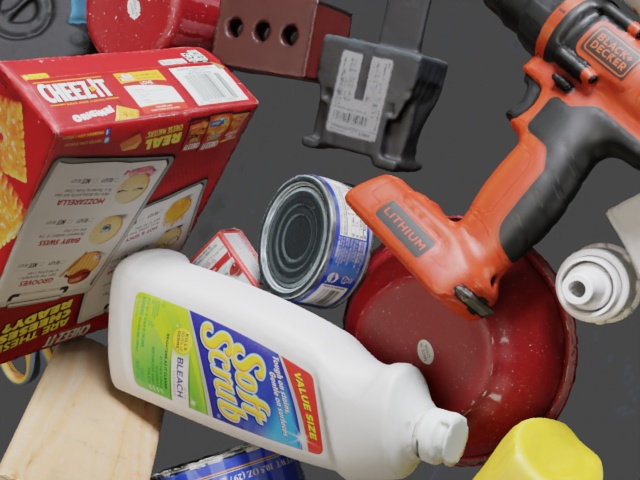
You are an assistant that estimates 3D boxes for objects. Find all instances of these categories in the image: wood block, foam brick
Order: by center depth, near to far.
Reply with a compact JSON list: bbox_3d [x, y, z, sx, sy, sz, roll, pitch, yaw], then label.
[{"bbox_3d":[-0.164,0.152,0.706,0.090,0.206,0.091,24,106,-9],"label":"wood block"},{"bbox_3d":[-0.026,-0.135,0.714,0.078,0.051,0.053,13,97,29],"label":"foam brick"}]

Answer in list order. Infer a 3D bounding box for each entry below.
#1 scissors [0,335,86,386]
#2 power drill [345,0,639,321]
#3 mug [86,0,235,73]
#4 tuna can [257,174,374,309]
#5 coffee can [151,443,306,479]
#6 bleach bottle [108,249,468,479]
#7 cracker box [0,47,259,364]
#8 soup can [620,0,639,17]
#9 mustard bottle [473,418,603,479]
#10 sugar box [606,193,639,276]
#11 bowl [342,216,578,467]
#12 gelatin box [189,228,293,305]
[{"bbox_3d":[-0.218,0.027,0.824,0.096,0.016,0.202,16,114,20],"label":"scissors"},{"bbox_3d":[0.105,-0.062,0.608,0.188,0.057,0.185,-46,53,9],"label":"power drill"},{"bbox_3d":[-0.115,-0.147,0.747,0.117,0.081,0.093,-46,71,22],"label":"mug"},{"bbox_3d":[-0.005,0.001,0.697,0.086,0.033,0.086,-22,63,49],"label":"tuna can"},{"bbox_3d":[-0.047,0.209,0.707,0.103,0.102,0.140,-22,81,28],"label":"coffee can"},{"bbox_3d":[-0.023,0.079,0.659,0.251,0.067,0.102,14,105,36],"label":"bleach bottle"},{"bbox_3d":[-0.156,-0.022,0.700,0.072,0.163,0.214,48,128,21],"label":"cracker box"},{"bbox_3d":[0.207,-0.137,0.574,0.102,0.068,0.069,47,112,21],"label":"soup can"},{"bbox_3d":[0.083,0.191,0.637,0.058,0.096,0.192,45,112,19],"label":"mustard bottle"},{"bbox_3d":[0.252,-0.018,0.564,0.176,0.048,0.093,-32,76,25],"label":"sugar box"},{"bbox_3d":[0.074,0.066,0.663,0.162,0.055,0.162,1,93,29],"label":"bowl"},{"bbox_3d":[-0.063,0.048,0.754,0.073,0.030,0.089,-45,71,24],"label":"gelatin box"}]
